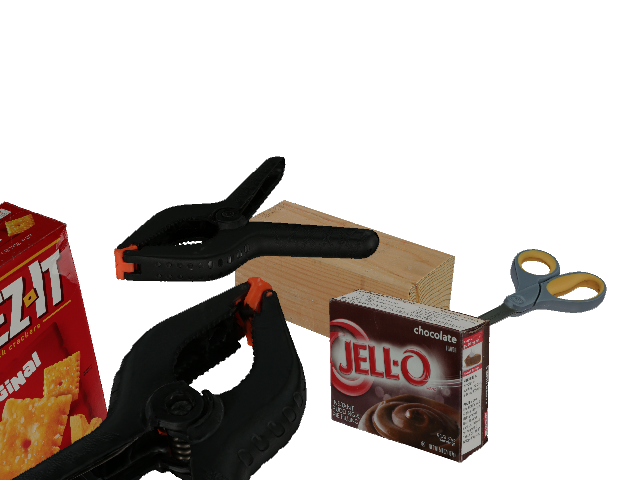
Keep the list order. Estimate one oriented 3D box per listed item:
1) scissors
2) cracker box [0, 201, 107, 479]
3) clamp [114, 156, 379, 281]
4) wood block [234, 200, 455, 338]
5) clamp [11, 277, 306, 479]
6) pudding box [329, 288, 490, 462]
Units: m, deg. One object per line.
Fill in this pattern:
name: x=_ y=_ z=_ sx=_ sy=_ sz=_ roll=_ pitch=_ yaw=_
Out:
scissors: x=0.166 y=0.045 z=0.947 sx=0.201 sy=0.016 sz=0.096 roll=-7 pitch=36 yaw=-30
cracker box: x=-0.233 y=0.107 z=0.745 sx=0.072 sy=0.214 sz=0.164 roll=16 pitch=38 yaw=28
clamp: x=-0.078 y=-0.013 z=0.904 sx=0.209 sy=0.036 sz=0.165 roll=-13 pitch=35 yaw=-22
wood block: x=0.020 y=0.039 z=1.079 sx=0.206 sy=0.091 sz=0.090 roll=20 pitch=31 yaw=30
clamp: x=-0.046 y=0.082 z=0.412 sx=0.120 sy=0.039 sz=0.171 roll=24 pitch=49 yaw=18
pudding box: x=0.058 y=0.087 z=0.714 sx=0.114 sy=0.090 sz=0.039 roll=10 pitch=19 yaw=38
